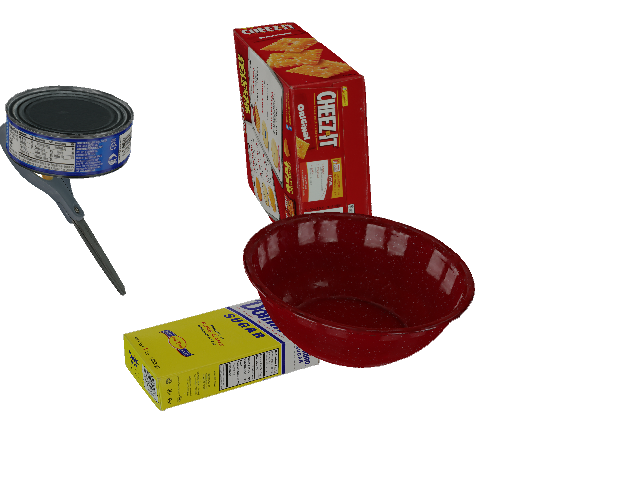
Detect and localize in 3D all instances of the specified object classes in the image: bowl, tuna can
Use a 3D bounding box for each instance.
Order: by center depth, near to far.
[{"bbox_3d":[-0.173,-0.075,0.736,0.086,0.034,0.086,7,28,-4],"label":"tuna can"},{"bbox_3d":[0.024,0.041,0.748,0.162,0.055,0.162,6,29,-3],"label":"bowl"}]

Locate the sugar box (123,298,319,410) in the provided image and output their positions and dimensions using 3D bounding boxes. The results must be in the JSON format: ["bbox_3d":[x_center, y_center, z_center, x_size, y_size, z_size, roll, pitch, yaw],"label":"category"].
[{"bbox_3d":[-0.098,0.108,1.070,0.176,0.048,0.093,-16,32,-26],"label":"sugar box"}]

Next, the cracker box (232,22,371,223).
[{"bbox_3d":[-0.018,-0.095,0.969,0.072,0.164,0.214,-10,25,-13],"label":"cracker box"}]

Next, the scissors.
[{"bbox_3d":[-0.246,-0.044,1.066,0.016,0.201,0.096,-25,27,22],"label":"scissors"}]
